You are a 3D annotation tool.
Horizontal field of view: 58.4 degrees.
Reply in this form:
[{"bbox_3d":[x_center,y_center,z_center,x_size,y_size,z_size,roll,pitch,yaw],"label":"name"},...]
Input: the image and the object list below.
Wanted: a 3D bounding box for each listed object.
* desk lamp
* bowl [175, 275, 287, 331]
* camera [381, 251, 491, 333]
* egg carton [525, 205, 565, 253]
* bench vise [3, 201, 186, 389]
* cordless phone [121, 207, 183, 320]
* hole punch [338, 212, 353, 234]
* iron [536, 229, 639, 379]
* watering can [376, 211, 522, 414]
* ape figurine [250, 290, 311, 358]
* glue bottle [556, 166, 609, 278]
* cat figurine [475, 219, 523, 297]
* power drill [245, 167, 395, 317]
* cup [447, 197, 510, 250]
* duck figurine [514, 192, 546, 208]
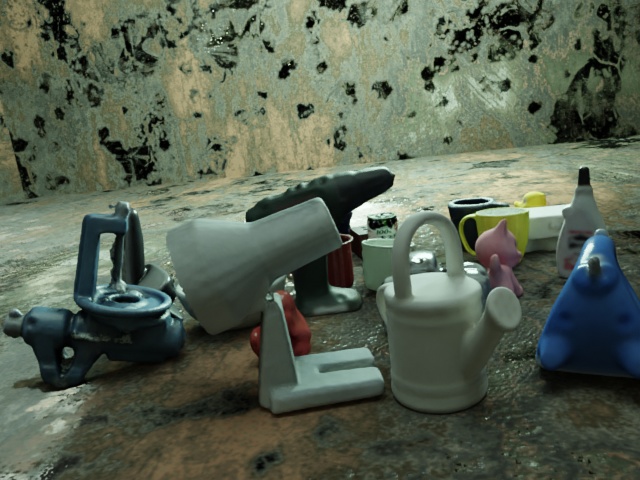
[{"bbox_3d":[-0.047,0.067,0.618,0.203,0.214,0.118,-8,14,-5],"label":"desk lamp"},{"bbox_3d":[-0.128,0.091,0.861,0.167,0.075,0.167,-7,13,2],"label":"bowl"},{"bbox_3d":[0.158,0.061,0.787,0.143,0.101,0.137,-4,14,13],"label":"camera"},{"bbox_3d":[0.425,-0.022,1.065,0.150,0.069,0.107,-5,14,8],"label":"egg carton"},{"bbox_3d":[-0.287,0.069,0.721,0.208,0.220,0.121,-15,16,-30],"label":"bench vise"},{"bbox_3d":[-0.284,0.045,0.896,0.094,0.185,0.147,-15,16,-31],"label":"cordless phone"},{"bbox_3d":[0.014,-0.026,1.244,0.109,0.091,0.101,-11,14,-15],"label":"hole punch"},{"bbox_3d":[0.313,0.055,0.644,0.118,0.141,0.259,0,15,27],"label":"iron"},{"bbox_3d":[0.121,0.066,0.580,0.172,0.194,0.101,2,16,32],"label":"watering can"},{"bbox_3d":[-0.047,0.108,0.713,0.077,0.092,0.076,1,16,30],"label":"ape figurine"},{"bbox_3d":[0.399,-0.026,0.869,0.077,0.173,0.037,2,16,34],"label":"glue bottle"},{"bbox_3d":[0.256,0.030,0.827,0.067,0.118,0.128,-2,14,21],"label":"cat figurine"},{"bbox_3d":[0.008,0.003,0.871,0.229,0.208,0.075,-7,13,0],"label":"power drill"},{"bbox_3d":[0.307,-0.029,1.102,0.117,0.095,0.092,1,16,31],"label":"cup"},{"bbox_3d":[0.441,-0.055,1.163,0.104,0.086,0.078,3,17,37],"label":"duck figurine"}]
